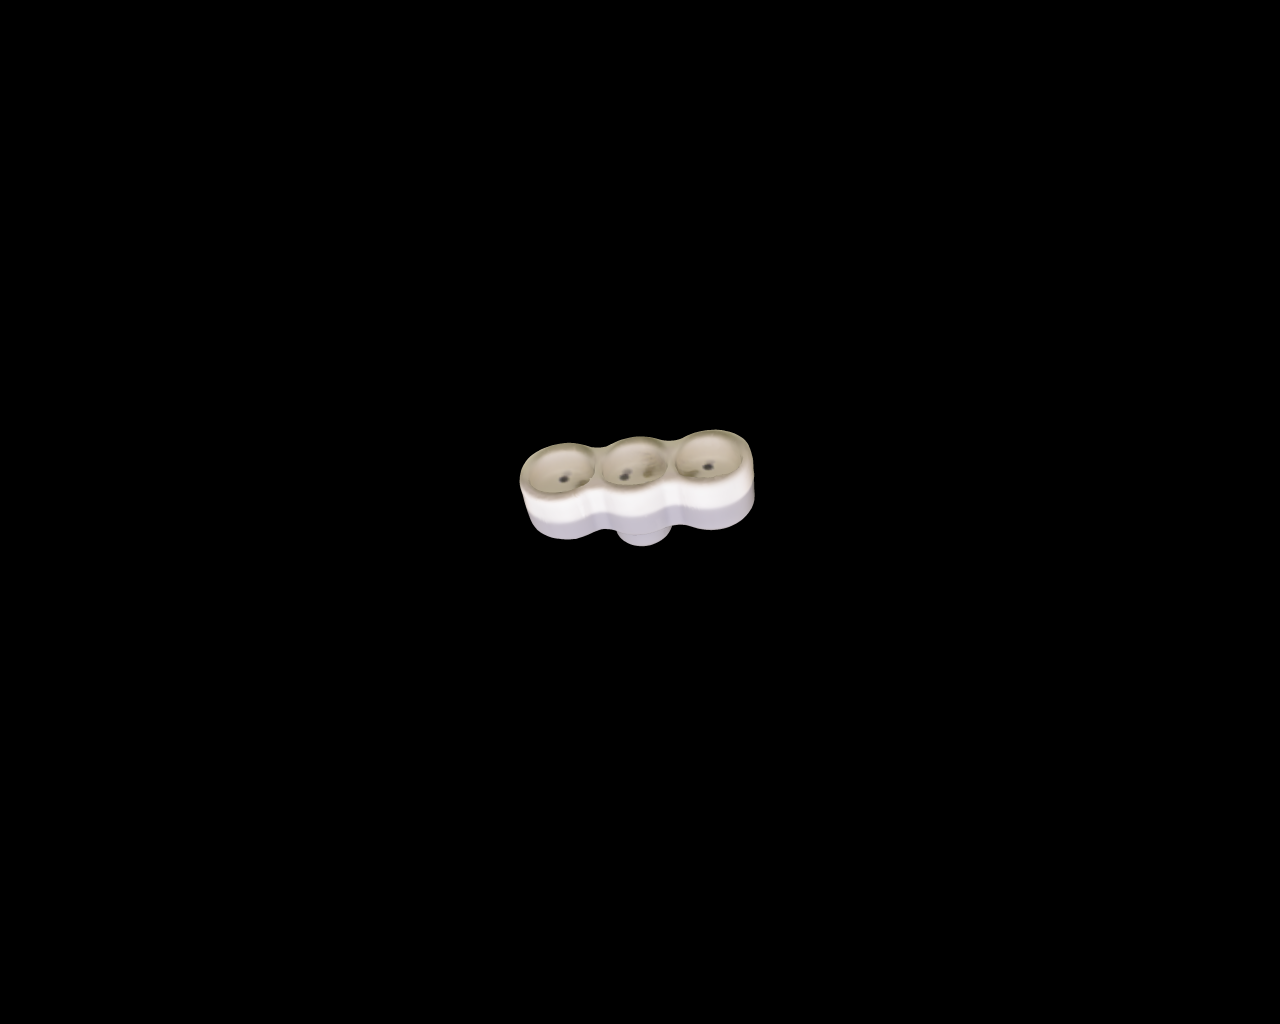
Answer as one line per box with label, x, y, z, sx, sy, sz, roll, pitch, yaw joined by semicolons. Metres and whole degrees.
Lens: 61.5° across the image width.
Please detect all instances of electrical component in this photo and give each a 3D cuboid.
electrical component;0.001;-0.003;0.650;0.138;0.073;0.052;-4;44;4
